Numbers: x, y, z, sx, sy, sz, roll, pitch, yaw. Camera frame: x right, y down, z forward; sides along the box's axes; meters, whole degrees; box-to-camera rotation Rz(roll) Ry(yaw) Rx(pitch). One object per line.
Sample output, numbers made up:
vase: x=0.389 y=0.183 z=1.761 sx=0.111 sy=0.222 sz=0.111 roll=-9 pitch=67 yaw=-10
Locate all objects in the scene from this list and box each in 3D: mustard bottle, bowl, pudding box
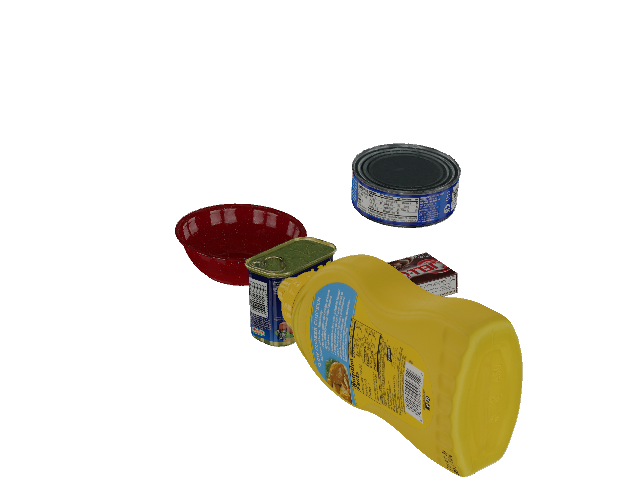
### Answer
mustard bottle: x=0.035 y=0.061 z=0.656 sx=0.058 sy=0.096 sz=0.192 roll=-19 pitch=28 yaw=-34
bowl: x=-0.099 y=0.011 z=1.315 sx=0.162 sy=0.055 sz=0.162 roll=3 pitch=26 yaw=-2
pudding box: x=0.134 y=0.060 z=1.584 sx=0.113 sy=0.039 sz=0.090 roll=-16 pitch=24 yaw=-20

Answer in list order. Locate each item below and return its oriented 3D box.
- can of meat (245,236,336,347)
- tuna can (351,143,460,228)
can of meat: x=-0.030 y=0.053 z=1.110 sx=0.058 sy=0.084 sz=0.101 roll=17 pitch=27 yaw=36
tuna can: x=0.067 y=-0.044 z=0.848 sx=0.086 sy=0.034 sz=0.086 roll=1 pitch=30 yaw=-1
